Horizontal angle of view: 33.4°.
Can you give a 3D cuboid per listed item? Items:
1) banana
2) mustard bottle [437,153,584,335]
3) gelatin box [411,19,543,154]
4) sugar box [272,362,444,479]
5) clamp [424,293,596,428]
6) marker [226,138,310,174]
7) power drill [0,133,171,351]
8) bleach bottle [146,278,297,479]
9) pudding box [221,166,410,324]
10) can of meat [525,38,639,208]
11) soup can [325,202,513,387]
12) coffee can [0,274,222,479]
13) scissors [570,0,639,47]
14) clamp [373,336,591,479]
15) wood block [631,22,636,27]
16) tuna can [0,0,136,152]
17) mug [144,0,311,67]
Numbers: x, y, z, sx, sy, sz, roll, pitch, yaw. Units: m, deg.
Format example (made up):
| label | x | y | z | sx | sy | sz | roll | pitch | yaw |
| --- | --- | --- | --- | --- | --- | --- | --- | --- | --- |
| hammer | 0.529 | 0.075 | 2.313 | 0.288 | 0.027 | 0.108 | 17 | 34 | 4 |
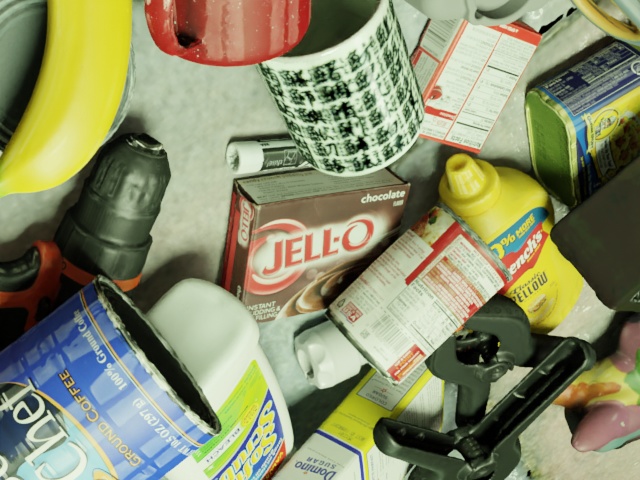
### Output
| label | x | y | z | sx | sy | sz | roll | pitch | yaw |
| --- | --- | --- | --- | --- | --- | --- | --- | --- | --- |
| banana | -0.114 | -0.106 | 0.464 | 0.069 | 0.037 | 0.198 | 4 | 95 | -37 |
| mustard bottle | 0.127 | 0.003 | 0.765 | 0.096 | 0.058 | 0.191 | -37 | 137 | -3 |
| gelatin box | 0.089 | -0.104 | 0.673 | 0.073 | 0.030 | 0.089 | 8 | 117 | -42 |
| sugar box | 0.028 | 0.160 | 0.782 | 0.176 | 0.048 | 0.093 | -40 | 141 | -36 |
| clamp | 0.133 | 0.079 | 0.772 | 0.120 | 0.039 | 0.171 | -33 | 141 | 2 |
| marker | 0.000 | -0.055 | 0.653 | 0.120 | 0.020 | 0.020 | -8 | 127 | -32 |
| power drill | -0.179 | 0.017 | 0.550 | 0.187 | 0.057 | 0.185 | 6 | 119 | -39 |
| bleach bottle | -0.058 | 0.126 | 0.708 | 0.102 | 0.068 | 0.250 | -50 | 151 | -15 |
| pudding box | -0.004 | 0.001 | 0.680 | 0.113 | 0.039 | 0.090 | -11 | 129 | -30 |
| can of meat | 0.195 | -0.081 | 0.749 | 0.084 | 0.057 | 0.102 | -31 | 136 | -10 |
| soup can | 0.062 | 0.035 | 0.675 | 0.102 | 0.069 | 0.068 | -44 | 137 | 0 |
| coffee can | -0.135 | 0.100 | 0.537 | 0.140 | 0.103 | 0.102 | -38 | 137 | -3 |
| scissors | 0.240 | -0.119 | 0.666 | 0.016 | 0.202 | 0.096 | -53 | -179 | -22 |
| clamp | 0.120 | 0.151 | 0.789 | 0.164 | 0.036 | 0.210 | -24 | 147 | -9 |
| wood block | 0.252 | -0.190 | 0.679 | 0.090 | 0.091 | 0.206 | -37 | 137 | -6 |
| tuna can | -0.133 | -0.081 | 0.505 | 0.085 | 0.034 | 0.086 | -10 | 109 | -32 |
| mug | -0.048 | -0.129 | 0.497 | 0.117 | 0.093 | 0.081 | -63 | 163 | -44 |
